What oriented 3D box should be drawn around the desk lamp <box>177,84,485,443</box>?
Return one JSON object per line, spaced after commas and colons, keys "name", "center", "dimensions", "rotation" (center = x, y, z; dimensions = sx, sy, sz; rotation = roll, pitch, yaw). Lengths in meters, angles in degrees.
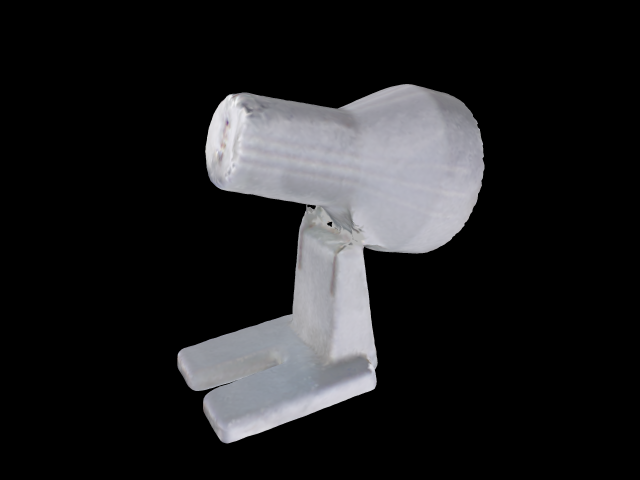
{"name": "desk lamp", "center": [0.004, 0.001, 0.400], "dimensions": [0.204, 0.214, 0.117], "rotation": [-14, 27, -29]}
